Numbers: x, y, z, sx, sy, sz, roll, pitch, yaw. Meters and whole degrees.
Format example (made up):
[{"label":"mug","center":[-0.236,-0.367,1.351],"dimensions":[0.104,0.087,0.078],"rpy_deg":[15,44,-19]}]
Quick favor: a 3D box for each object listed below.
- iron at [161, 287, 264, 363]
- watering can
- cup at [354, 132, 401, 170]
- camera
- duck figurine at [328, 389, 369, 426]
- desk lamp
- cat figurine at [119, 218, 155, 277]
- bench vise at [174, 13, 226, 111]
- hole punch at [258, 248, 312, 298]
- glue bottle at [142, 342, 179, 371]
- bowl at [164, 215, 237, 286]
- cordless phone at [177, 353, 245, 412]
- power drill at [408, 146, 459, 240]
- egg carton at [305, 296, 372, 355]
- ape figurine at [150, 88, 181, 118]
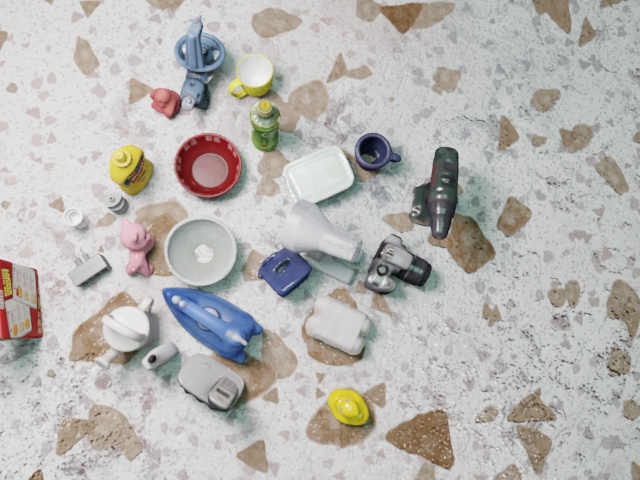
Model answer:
[{"label":"iron","center":[-0.261,0.176,1.301],"dimensions":[0.258,0.141,0.119],"rpy_deg":[31,80,-1]},{"label":"watering can","center":[-0.422,0.202,1.253],"dimensions":[0.101,0.194,0.173],"rpy_deg":[11,81,-4]},{"label":"cup","center":[0.138,-0.207,1.424],"dimensions":[0.118,0.095,0.092],"rpy_deg":[14,80,-4]},{"label":"camera","center":[0.194,0.072,1.385],"dimensions":[0.137,0.100,0.143],"rpy_deg":[26,80,-2]},{"label":"duck figurine","center":[0.070,0.393,1.332],"dimensions":[0.104,0.086,0.077],"rpy_deg":[35,80,0]},{"label":"desk lamp","center":[0.012,0.005,1.319],"dimensions":[0.203,0.213,0.118],"rpy_deg":[26,80,-1]},{"label":"cat figurine","center":[-0.425,0.016,1.319],"dimensions":[0.067,0.117,0.128],"rpy_deg":[-1,82,-6]},{"label":"bench vise","center":[-0.280,-0.416,1.347],"dimensions":[0.121,0.219,0.207],"rpy_deg":[-7,82,-7]},{"label":"hole punch","center":[-0.085,0.073,1.361],"dimensions":[0.109,0.091,0.101],"rpy_deg":[-41,87,-10]},{"label":"glue bottle","center":[-0.359,0.260,1.262],"dimensions":[0.078,0.173,0.037],"rpy_deg":[-37,86,-10]},{"label":"bowl","center":[-0.278,0.029,1.355],"dimensions":[0.167,0.074,0.167],"rpy_deg":[1,81,-6]},{"label":"cordless phone","center":[-0.244,0.320,1.260],"dimensions":[0.147,0.185,0.094],"rpy_deg":[29,80,-1]},{"label":"power drill","center":[0.275,-0.097,1.365],"dimensions":[0.075,0.208,0.230],"rpy_deg":[10,81,-4]},{"label":"egg carton","center":[0.045,0.202,1.366],"dimensions":[0.150,0.069,0.107],"rpy_deg":[24,80,-2]},{"label":"ape figurine","center":[-0.377,-0.341,1.390],"dimensions":[0.076,0.092,0.078],"rpy_deg":[-19,84,-8]}]
